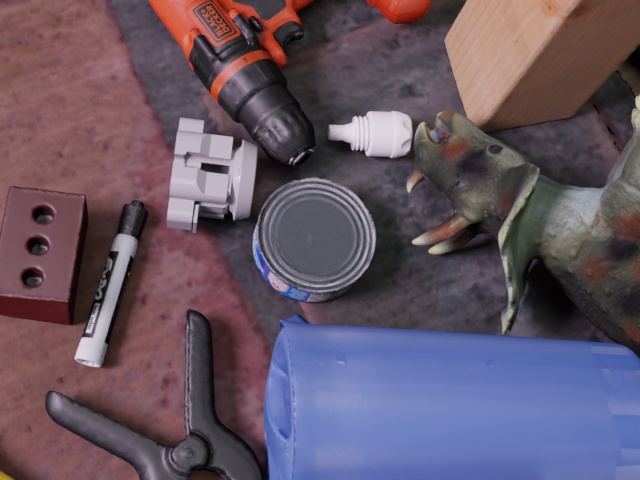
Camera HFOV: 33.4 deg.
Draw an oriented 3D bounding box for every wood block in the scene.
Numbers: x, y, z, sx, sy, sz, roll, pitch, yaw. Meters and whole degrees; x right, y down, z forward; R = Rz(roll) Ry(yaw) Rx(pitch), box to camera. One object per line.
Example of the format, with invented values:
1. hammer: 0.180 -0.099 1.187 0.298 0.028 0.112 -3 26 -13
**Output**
1. wood block: 0.169 -0.163 0.761 0.090 0.206 0.090 -10 73 -14

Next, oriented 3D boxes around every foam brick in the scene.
1. foam brick: -0.187 0.011 0.717 0.053 0.051 0.078 7 70 -8

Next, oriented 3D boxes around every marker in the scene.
1. marker: -0.142 0.028 0.737 0.020 0.020 0.121 16 69 -5

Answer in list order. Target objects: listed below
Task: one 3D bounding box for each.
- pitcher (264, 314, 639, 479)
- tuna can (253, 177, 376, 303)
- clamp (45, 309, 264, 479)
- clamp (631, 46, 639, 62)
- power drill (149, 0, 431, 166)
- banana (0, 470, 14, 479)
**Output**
1. pitcher: 0.087 0.128 0.680 0.242 0.145 0.149 1 92 -9
2. tuna can: -0.005 0.001 0.764 0.086 0.034 0.086 3 71 -10
3. clamp: -0.084 0.132 0.703 0.120 0.039 0.171 -40 86 -15
4. clamp: 0.298 -0.134 0.866 0.164 0.036 0.210 -4 73 -12
5. power drill: -0.010 -0.163 0.803 0.187 0.057 0.184 -32 76 -19
6. banana: -0.195 0.155 0.674 0.198 0.037 0.069 39 70 4
